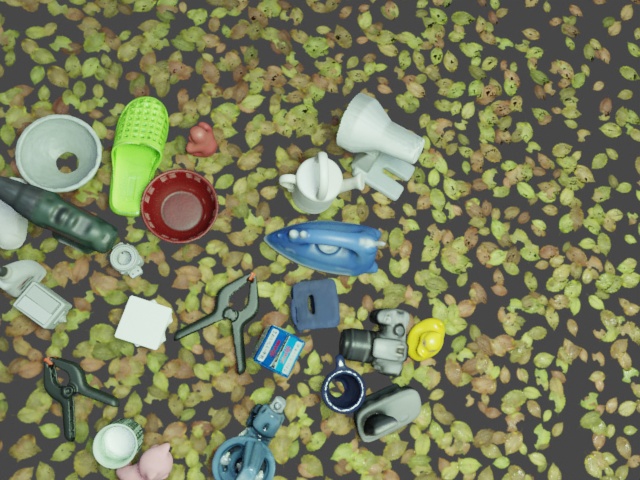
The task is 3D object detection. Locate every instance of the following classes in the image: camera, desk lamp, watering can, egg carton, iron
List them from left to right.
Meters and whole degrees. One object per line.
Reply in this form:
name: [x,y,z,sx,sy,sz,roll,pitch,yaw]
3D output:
egg carton: [-0.647,-0.055,1.161,0.107,0.069,0.150,0,80,-9]
watering can: [0.005,-0.127,1.212,0.173,0.194,0.101,-20,84,-11]
iron: [0.011,0.004,1.218,0.258,0.141,0.119,7,79,-8]
camera: [0.115,0.212,1.219,0.137,0.100,0.143,9,79,-7]
desk lamp: [0.130,-0.202,1.235,0.203,0.213,0.118,31,77,-2]

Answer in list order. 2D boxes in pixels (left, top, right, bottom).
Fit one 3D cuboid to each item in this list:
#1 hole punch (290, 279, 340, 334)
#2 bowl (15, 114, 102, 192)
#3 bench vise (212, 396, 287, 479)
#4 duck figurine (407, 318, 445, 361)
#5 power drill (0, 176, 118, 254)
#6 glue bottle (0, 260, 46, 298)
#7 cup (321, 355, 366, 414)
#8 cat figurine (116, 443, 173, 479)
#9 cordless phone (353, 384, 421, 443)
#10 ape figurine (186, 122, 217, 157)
hole punch: [-0.012,0.141,1.216,0.101,0.091,0.109,-5,81,-10]
bowl: [-0.535,-0.172,1.196,0.167,0.074,0.167,2,80,-9]
bench vise: [-0.136,0.396,1.087,0.121,0.219,0.207,13,78,-6]
duck figurine: [0.239,0.216,1.246,0.077,0.086,0.105,41,77,0]
power drill: [-0.497,-0.038,1.110,0.229,0.208,0.076,25,77,-4]
glue bottle: [-0.584,0.069,1.096,0.037,0.173,0.078,36,77,-1]
cup: [0.040,0.298,1.196,0.092,0.095,0.118,-7,81,-10]
cat figurine: [-0.333,0.442,1.100,0.128,0.117,0.067,-30,86,-12]
cordless phone: [0.149,0.356,1.156,0.148,0.185,0.094,-25,85,-12]
ape figurine: [-0.259,-0.220,1.239,0.078,0.092,0.076,-43,89,-13]
